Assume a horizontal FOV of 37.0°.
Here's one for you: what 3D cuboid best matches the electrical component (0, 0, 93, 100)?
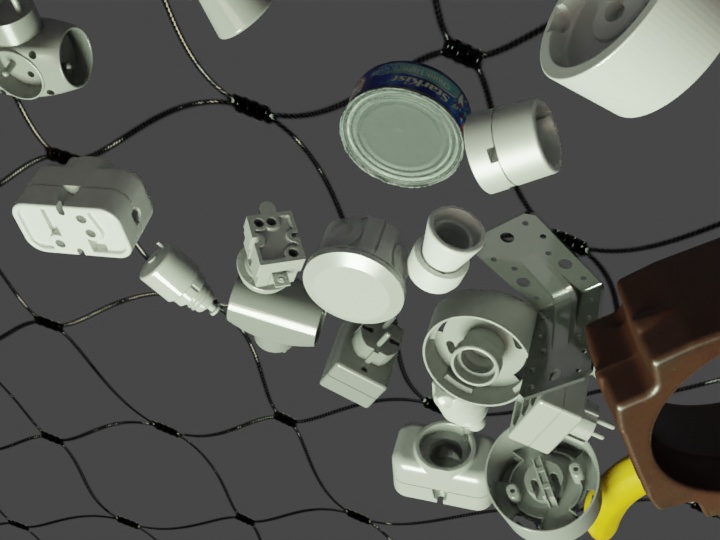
[{"bbox_3d":[-0.238,-0.163,0.752,0.077,0.044,0.079,4,138,18],"label":"electrical component"}]

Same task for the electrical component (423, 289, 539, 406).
[{"bbox_3d":[0.101,0.060,0.869,0.099,0.064,0.099,12,127,17],"label":"electrical component"}]

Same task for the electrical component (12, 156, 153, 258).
[{"bbox_3d":[-0.218,-0.051,0.859,0.095,0.059,0.053,5,138,17],"label":"electrical component"}]

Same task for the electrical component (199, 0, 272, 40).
[{"bbox_3d":[-0.088,-0.180,0.673,0.045,0.045,0.055,-18,126,36],"label":"electrical component"}]

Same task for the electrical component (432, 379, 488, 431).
[{"bbox_3d":[0.091,0.115,0.933,0.043,0.043,0.062,-7,134,28],"label":"electrical component"}]

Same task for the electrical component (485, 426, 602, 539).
[{"bbox_3d":[0.164,0.188,0.946,0.099,0.099,0.064,-1,142,23],"label":"electrical component"}]

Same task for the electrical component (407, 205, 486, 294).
[{"bbox_3d":[0.063,-0.014,0.798,0.045,0.045,0.055,22,140,-3],"label":"electrical component"}]

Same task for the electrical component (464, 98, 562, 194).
[{"bbox_3d":[0.101,-0.082,0.700,0.047,0.055,0.055,-13,130,28],"label":"electrical component"}]

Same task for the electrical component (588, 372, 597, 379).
[{"bbox_3d":[0.189,0.066,0.836,0.055,0.045,0.045,32,139,-13],"label":"electrical component"}]

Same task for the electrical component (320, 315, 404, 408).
[{"bbox_3d":[0.010,0.063,0.889,0.047,0.065,0.076,28,139,-9],"label":"electrical component"}]

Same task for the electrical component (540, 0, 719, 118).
[{"bbox_3d":[0.156,-0.134,0.581,0.060,0.108,0.108,30,139,-21],"label":"electrical component"}]

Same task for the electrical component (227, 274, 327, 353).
[{"bbox_3d":[-0.071,0.044,0.916,0.077,0.044,0.079,16,140,4],"label":"electrical component"}]

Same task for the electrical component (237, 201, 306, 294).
[{"bbox_3d":[-0.071,-0.012,0.848,0.048,0.066,0.055,-9,154,-20],"label":"electrical component"}]

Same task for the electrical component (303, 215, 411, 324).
[{"bbox_3d":[0.000,0.000,0.834,0.080,0.051,0.080,11,139,10],"label":"electrical component"}]

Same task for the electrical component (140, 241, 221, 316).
[{"bbox_3d":[-0.151,0.011,0.916,0.040,0.040,0.078,-25,123,40],"label":"electrical component"}]

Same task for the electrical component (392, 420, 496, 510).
[{"bbox_3d":[0.080,0.179,1.000,0.095,0.053,0.059,9,139,13],"label":"electrical component"}]

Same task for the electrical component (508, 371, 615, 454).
[{"bbox_3d":[0.175,0.122,0.902,0.077,0.047,0.065,23,140,-4],"label":"electrical component"}]
